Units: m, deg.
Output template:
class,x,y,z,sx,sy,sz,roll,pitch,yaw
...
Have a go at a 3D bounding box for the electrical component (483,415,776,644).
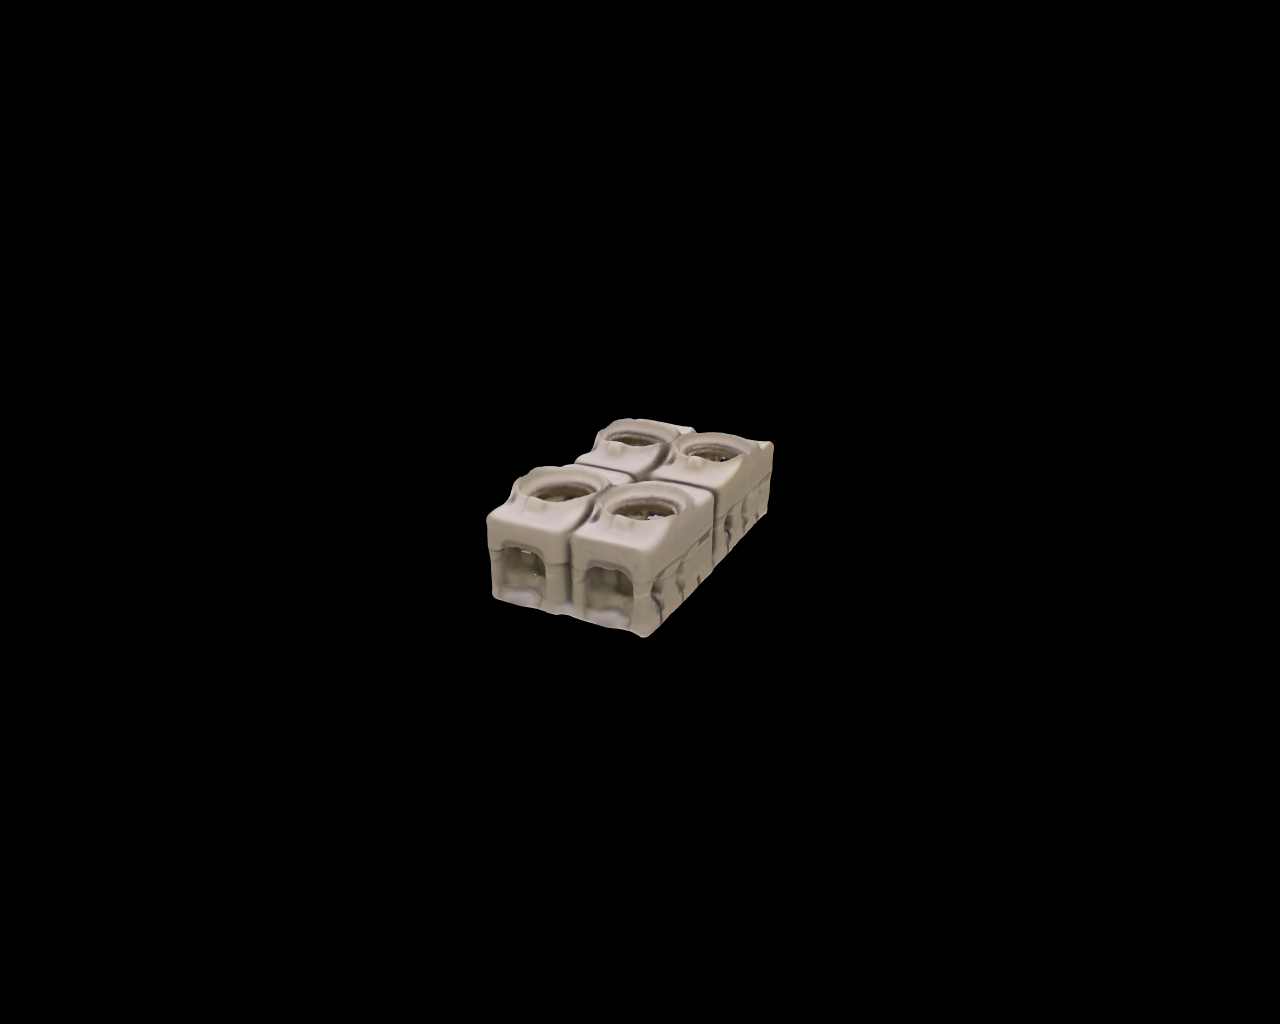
class,x,y,z,sx,sy,sz,roll,pitch,yaw
electrical component,0.001,-0.003,0.650,0.105,0.060,0.186,12,27,25
